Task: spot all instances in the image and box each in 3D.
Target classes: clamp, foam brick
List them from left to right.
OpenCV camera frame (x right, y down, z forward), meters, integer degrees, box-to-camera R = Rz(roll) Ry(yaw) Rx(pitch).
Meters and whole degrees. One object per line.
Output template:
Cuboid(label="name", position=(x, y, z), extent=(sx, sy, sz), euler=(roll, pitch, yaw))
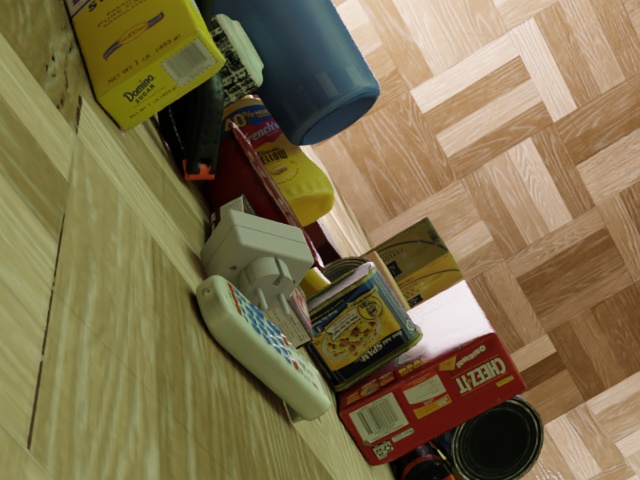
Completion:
Cuboid(label="clamp", position=(-0.112, -0.157, 0.909), extent=(0.165, 0.036, 0.210), euler=(-33, -115, 55))
Cuboid(label="foam brick", position=(-0.010, 0.010, 1.289), extent=(0.051, 0.053, 0.078), euler=(62, 7, 30))

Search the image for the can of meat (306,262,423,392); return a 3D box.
Cuboid(label="can of meat", position=(0.033, 0.081, 1.020), extent=(0.084, 0.102, 0.057), euler=(56, 6, -11))

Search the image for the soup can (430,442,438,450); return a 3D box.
Cuboid(label="soup can", position=(0.158, 0.228, 1.373), extent=(0.068, 0.102, 0.068), euler=(58, 6, -9))

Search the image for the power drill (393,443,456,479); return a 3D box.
Cuboid(label="power drill", position=(0.143, 0.296, 1.105), extent=(0.187, 0.057, 0.184), euler=(54, 3, -30))

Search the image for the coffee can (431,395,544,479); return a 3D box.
Cuboid(label="coffee can", position=(0.161, 0.189, 1.141), extent=(0.102, 0.102, 0.140), euler=(57, -6, -19))

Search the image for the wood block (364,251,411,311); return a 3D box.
Cuboid(label="wood block", position=(0.085, 0.131, 1.295), extent=(0.206, 0.091, 0.090), euler=(61, 5, 23))

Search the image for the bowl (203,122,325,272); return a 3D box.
Cuboid(label="bowl", position=(-0.060, -0.026, 0.977), extent=(0.162, 0.055, 0.162), euler=(58, 3, -5))

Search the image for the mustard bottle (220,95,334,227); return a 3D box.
Cuboid(label="mustard bottle", position=(-0.064, -0.095, 1.133), extent=(0.058, 0.096, 0.192), euler=(88, -22, -54))

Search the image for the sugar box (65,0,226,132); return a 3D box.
Cuboid(label="sugar box", position=(-0.142, -0.170, 0.827), extent=(0.048, 0.093, 0.176), euler=(51, 8, -48))

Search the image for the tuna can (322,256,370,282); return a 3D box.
Cuboid(label="tuna can", position=(0.029, 0.061, 1.186), extent=(0.033, 0.086, 0.086), euler=(57, 5, -37))

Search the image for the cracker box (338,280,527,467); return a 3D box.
Cuboid(label="cracker box", position=(0.103, 0.128, 1.066), extent=(0.072, 0.164, 0.213), euler=(61, 5, -9))

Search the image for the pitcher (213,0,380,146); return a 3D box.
Cuboid(label="pitcher", position=(-0.051, -0.216, 1.096), extent=(0.243, 0.144, 0.149), euler=(59, -23, 9))

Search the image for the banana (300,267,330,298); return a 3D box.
Cuboid(label="banana", position=(-0.021, 0.008, 1.116), extent=(0.037, 0.070, 0.198), euler=(25, 39, -43))

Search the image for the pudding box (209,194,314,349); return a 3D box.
Cuboid(label="pudding box", position=(-0.048, 0.029, 0.875), extent=(0.113, 0.039, 0.090), euler=(57, 5, -21))

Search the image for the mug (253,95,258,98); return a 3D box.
Cuboid(label="mug", position=(-0.092, -0.151, 1.276), extent=(0.081, 0.093, 0.117), euler=(64, -10, -2))
